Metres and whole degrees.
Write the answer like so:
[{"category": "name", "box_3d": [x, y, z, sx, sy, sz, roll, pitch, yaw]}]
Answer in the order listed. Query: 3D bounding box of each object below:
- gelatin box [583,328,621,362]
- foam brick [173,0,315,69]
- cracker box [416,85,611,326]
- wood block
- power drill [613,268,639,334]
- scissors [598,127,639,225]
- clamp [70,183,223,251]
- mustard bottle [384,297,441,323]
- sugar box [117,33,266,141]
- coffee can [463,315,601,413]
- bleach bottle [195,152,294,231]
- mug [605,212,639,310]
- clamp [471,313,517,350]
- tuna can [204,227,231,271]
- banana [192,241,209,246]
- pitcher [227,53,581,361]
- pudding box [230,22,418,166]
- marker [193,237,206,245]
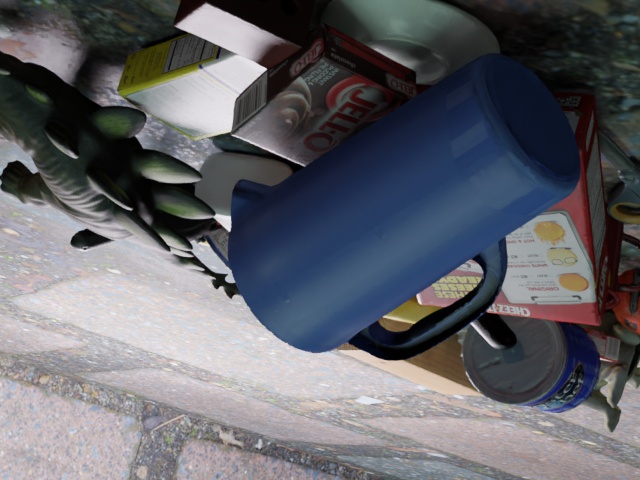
[{"category": "gelatin box", "box_3d": [0.282, 0.112, 1.188, 0.073, 0.030, 0.089, 6, 173, 40]}, {"category": "foam brick", "box_3d": [-0.050, -0.161, 0.730, 0.078, 0.053, 0.051, 21, 161, -25]}, {"category": "cracker box", "box_3d": [0.146, -0.027, 0.871, 0.164, 0.072, 0.213, 6, 143, 24]}, {"category": "wood block", "box_3d": [0.135, 0.140, 1.448, 0.205, 0.090, 0.091, 26, 160, -34]}, {"category": "power drill", "box_3d": [0.263, 0.060, 1.164, 0.188, 0.057, 0.184, 6, 167, 18]}, {"category": "scissors", "box_3d": [0.252, -0.051, 0.903, 0.201, 0.016, 0.096, 25, 159, -31]}, {"category": "clamp", "box_3d": [-0.189, -0.041, 1.166, 0.171, 0.120, 0.039, -1, 149, -19]}, {"category": "mustard bottle", "box_3d": [0.096, 0.061, 1.251, 0.191, 0.058, 0.096, 13, -160, 0]}, {"category": "sugar box", "box_3d": [-0.074, -0.130, 0.857, 0.177, 0.048, 0.093, -9, 151, 43]}, {"category": "coffee can", "box_3d": [0.217, 0.120, 1.081, 0.103, 0.103, 0.140, 3, 170, 29]}, {"category": "bleach bottle", "box_3d": [-0.051, -0.015, 1.160, 0.103, 0.068, 0.250, 8, 164, 14]}, {"category": "mug", "box_3d": [0.250, 0.015, 0.995, 0.117, 0.081, 0.093, 9, 162, 13]}, {"category": "clamp", "box_3d": [0.114, 0.019, 1.050, 0.036, 0.164, 0.210, -15, -168, -40]}, {"category": "tuna can", "box_3d": [-0.097, 0.007, 1.225, 0.086, 0.034, 0.086, 50, -174, -8]}, {"category": "banana", "box_3d": [-0.188, -0.028, 1.269, 0.197, 0.037, 0.070, 17, 180, -8]}, {"category": "pitcher", "box_3d": [0.064, -0.017, 0.757, 0.149, 0.145, 0.243, 13, 144, -44]}, {"category": "pudding box", "box_3d": [0.002, -0.100, 0.778, 0.089, 0.039, 0.114, 22, 145, -32]}, {"category": "marker", "box_3d": [-0.179, -0.033, 1.223, 0.121, 0.020, 0.020, 37, 155, -21]}]
